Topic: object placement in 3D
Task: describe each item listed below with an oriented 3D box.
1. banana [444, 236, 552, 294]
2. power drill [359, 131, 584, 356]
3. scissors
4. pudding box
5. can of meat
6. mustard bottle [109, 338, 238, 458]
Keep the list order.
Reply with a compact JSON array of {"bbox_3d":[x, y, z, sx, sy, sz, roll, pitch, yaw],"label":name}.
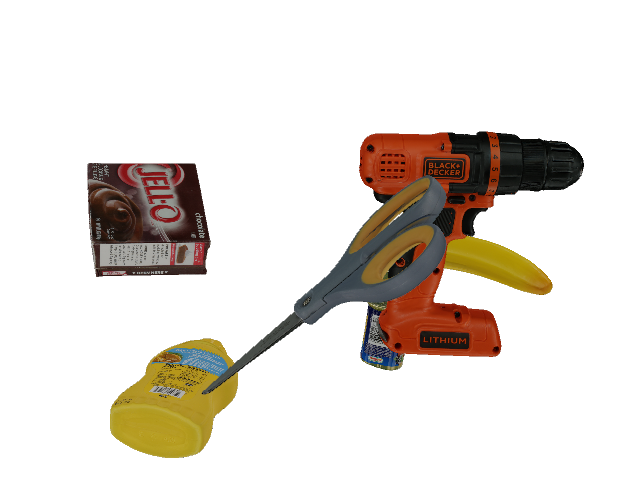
[{"bbox_3d":[0.137,0.021,1.087,0.198,0.037,0.069,6,43,11],"label":"banana"},{"bbox_3d":[0.121,0.001,0.892,0.184,0.188,0.057,2,14,-1],"label":"power drill"},{"bbox_3d":[0.005,0.042,0.637,0.016,0.202,0.096,42,6,-23],"label":"scissors"},{"bbox_3d":[-0.139,-0.019,0.853,0.090,0.039,0.113,-2,40,-13],"label":"pudding box"},{"bbox_3d":[0.083,0.095,1.281,0.057,0.084,0.102,12,25,7],"label":"can of meat"},{"bbox_3d":[-0.137,0.150,1.099,0.096,0.058,0.191,8,22,11],"label":"mustard bottle"}]
